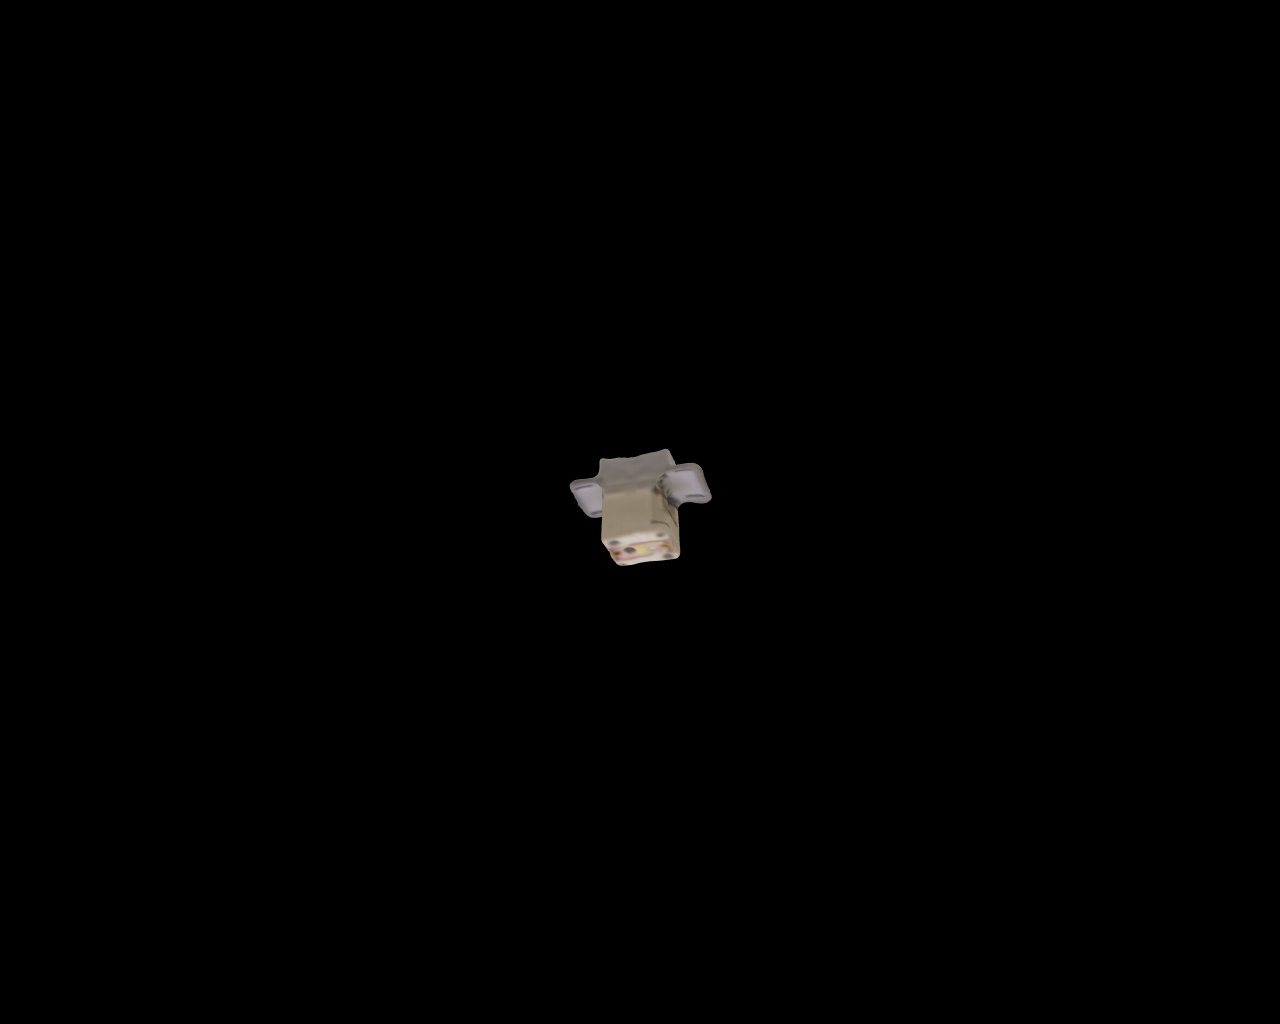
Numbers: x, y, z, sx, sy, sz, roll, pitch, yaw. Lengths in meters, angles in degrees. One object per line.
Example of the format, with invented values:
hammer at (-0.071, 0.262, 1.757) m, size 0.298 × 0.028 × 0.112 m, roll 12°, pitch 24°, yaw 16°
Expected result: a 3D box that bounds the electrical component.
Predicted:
electrical component at (0.001, -0.003, 0.650) m, size 0.081 × 0.064 × 0.042 m, roll -8°, pitch -32°, yaw 14°
